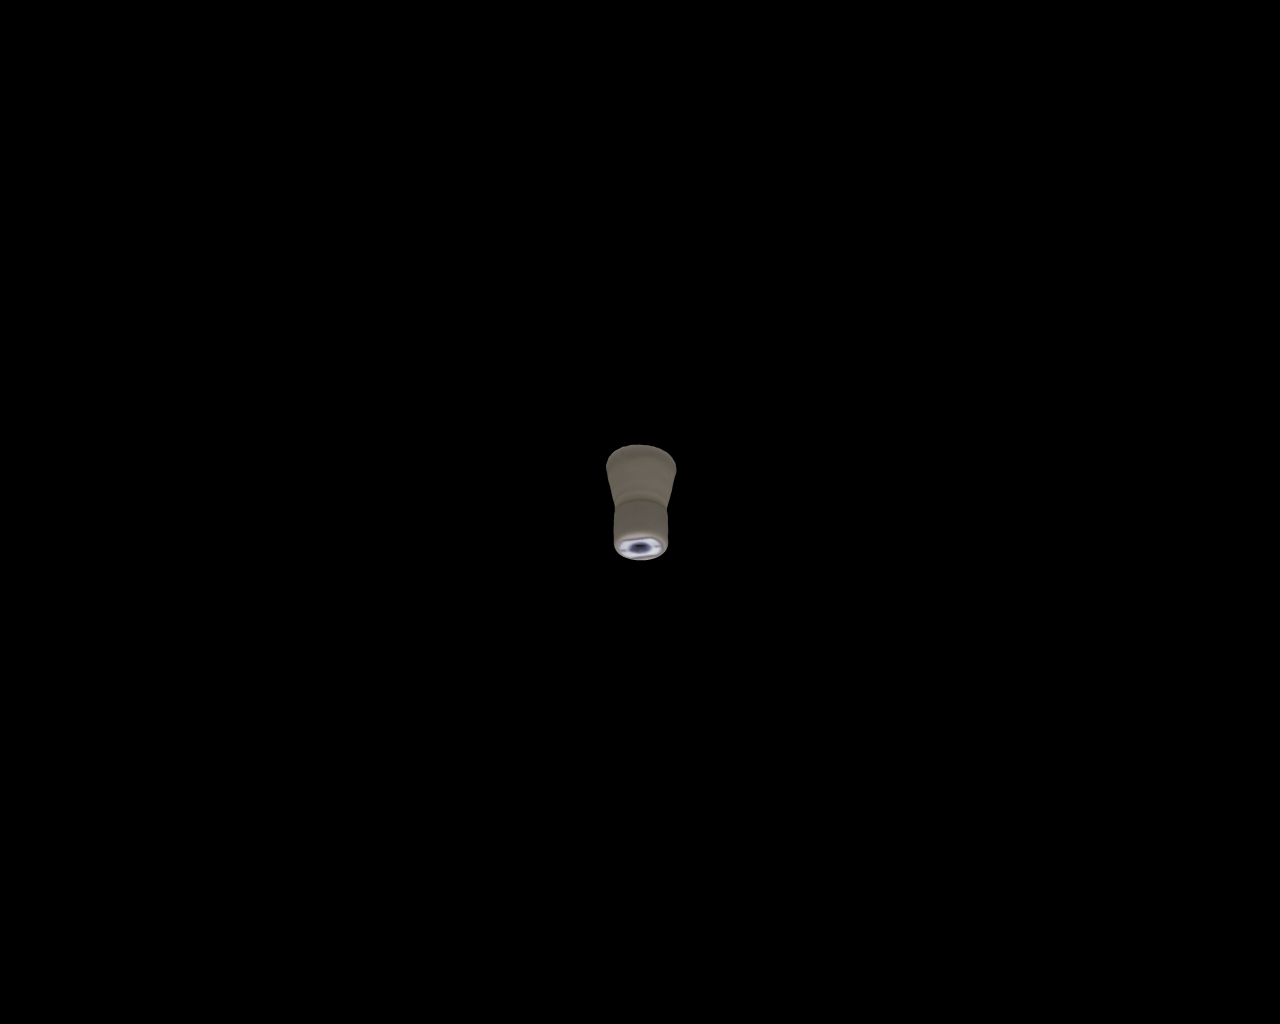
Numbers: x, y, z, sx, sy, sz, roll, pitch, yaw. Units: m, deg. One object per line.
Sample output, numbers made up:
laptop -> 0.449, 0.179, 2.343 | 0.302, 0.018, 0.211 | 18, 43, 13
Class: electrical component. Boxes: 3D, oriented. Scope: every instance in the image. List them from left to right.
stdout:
electrical component -> 0.001, -0.003, 0.650 | 0.044, 0.065, 0.044 | 0, -35, 0
